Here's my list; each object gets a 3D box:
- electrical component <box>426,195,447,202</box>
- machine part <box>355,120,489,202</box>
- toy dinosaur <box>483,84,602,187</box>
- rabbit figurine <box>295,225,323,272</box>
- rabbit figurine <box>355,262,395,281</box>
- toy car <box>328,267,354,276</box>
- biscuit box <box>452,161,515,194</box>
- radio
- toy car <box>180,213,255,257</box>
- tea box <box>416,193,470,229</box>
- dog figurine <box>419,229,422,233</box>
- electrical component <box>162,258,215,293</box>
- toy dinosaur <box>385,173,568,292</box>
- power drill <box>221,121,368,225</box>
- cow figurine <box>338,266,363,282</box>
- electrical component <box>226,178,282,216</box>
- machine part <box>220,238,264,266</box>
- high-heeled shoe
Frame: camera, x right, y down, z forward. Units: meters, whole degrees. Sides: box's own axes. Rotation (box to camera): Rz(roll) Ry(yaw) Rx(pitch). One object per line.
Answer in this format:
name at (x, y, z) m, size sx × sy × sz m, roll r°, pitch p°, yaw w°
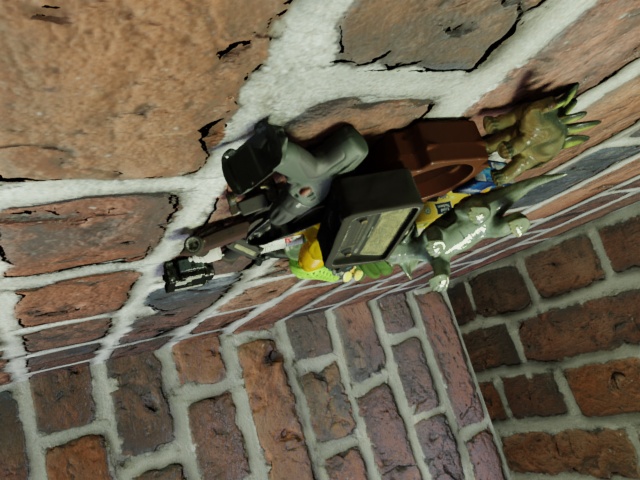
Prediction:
electrical component at (0.242, -0.116, 1.177) m, size 0.094 × 0.063 × 0.021 m, roll 2°, pitch -162°, yaw -26°
machine part at (0.181, -0.135, 0.970) m, size 0.201 × 0.087 × 0.201 m, roll -8°, pitch 166°, yaw -29°
toy dinosaur at (0.402, -0.183, 1.008) m, size 0.199 × 0.105 × 0.471 m, roll -22°, pitch 171°, yaw 9°
rabbit figurine at (-0.002, -0.004, 1.206) m, size 0.162 × 0.122 × 0.173 m, roll -40°, pitch 158°, yaw -41°
rabbit figurine at (0.129, 0.037, 1.529) m, size 0.170 × 0.159 × 0.121 m, roll 13°, pitch 161°, yaw -35°
toy car at (0.049, 0.003, 1.322) m, size 0.103 × 0.161 × 0.109 m, roll 26°, pitch -170°, yaw 20°
biscuit box at (0.365, -0.141, 1.218) m, size 0.202 × 0.059 × 0.063 m, roll -3°, pitch 161°, yaw -45°
radio at (0.075, -0.028, 0.912) m, size 0.131 × 0.073 × 0.229 m, roll -9°, pitch 156°, yaw -13°
toy car at (-0.188, -0.014, 1.091) m, size 0.202 × 0.053 × 0.089 m, roll -20°, pitch 178°, yaw -2°
tea box at (0.263, -0.086, 1.244) m, size 0.170 × 0.098 × 0.068 m, roll -13°, pitch 166°, yaw -23°
dog figurine at (0.270, -0.046, 1.323) m, size 0.191 × 0.121 × 0.172 m, roll -17°, pitch 143°, yaw 22°
electrical component at (-0.319, 0.079, 1.305) m, size 0.115 × 0.058 × 0.134 m, roll -12°, pitch 166°, yaw -26°
toy dinosaur at (0.285, -0.028, 1.086) m, size 0.405 × 0.131 × 0.192 m, roll -30°, pitch -160°, yaw 10°
power drill at (-0.050, -0.095, 0.820) m, size 0.232 × 0.086 × 0.207 m, roll -35°, pitch 153°, yaw 27°
cow figurine at (0.070, 0.021, 1.432) m, size 0.068 × 0.167 × 0.098 m, roll -10°, pitch -154°, yaw -35°
electrical component at (-0.114, -0.077, 0.954) m, size 0.102 × 0.045 × 0.078 m, roll -17°, pitch -165°, yaw 16°
machine part at (-0.188, 0.025, 1.244) m, size 0.084 × 0.039 × 0.139 m, roll 19°, pitch 156°, yaw -23°
high-heeled shoe at (-0.028, -0.048, 0.961) m, size 0.249 × 0.086 × 0.145 m, roll -9°, pitch -149°, yaw 47°
